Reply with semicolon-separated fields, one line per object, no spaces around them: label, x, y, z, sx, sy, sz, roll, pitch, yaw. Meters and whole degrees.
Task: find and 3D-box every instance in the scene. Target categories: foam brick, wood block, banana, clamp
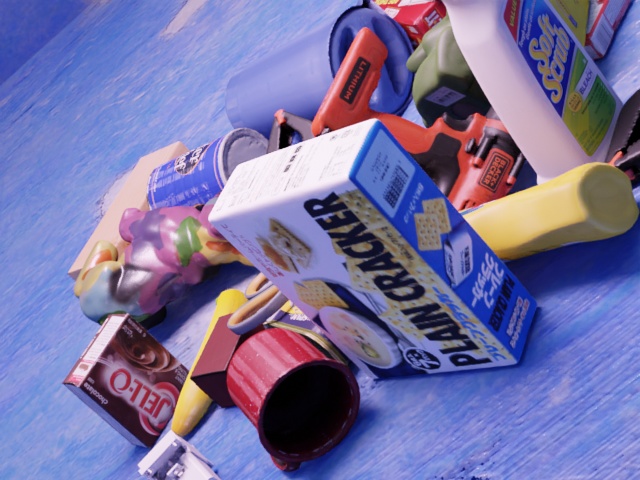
foam brick;-0.079;0.114;1.029;0.051;0.053;0.078;-17;37;41
wood block;-0.219;-0.016;1.366;0.091;0.090;0.206;-16;38;43
banana;-0.105;0.112;1.092;0.197;0.037;0.070;-73;9;-49
clamp;0.311;-0.126;0.857;0.210;0.036;0.165;-51;27;-11
clamp;-0.024;-0.070;1.185;0.120;0.039;0.171;-37;50;9

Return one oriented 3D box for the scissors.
scissors;-0.005;0.018;0.988;0.202;0.016;0.096;-37;19;10

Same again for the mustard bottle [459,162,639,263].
mustard bottle;0.150;-0.008;0.858;0.192;0.058;0.096;-20;-7;41

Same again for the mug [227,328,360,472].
mug;-0.027;0.135;0.889;0.093;0.117;0.082;-6;22;-27

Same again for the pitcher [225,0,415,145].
pitcher;-0.010;-0.177;1.287;0.243;0.145;0.149;-12;29;52

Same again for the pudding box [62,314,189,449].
pudding box;-0.191;0.142;1.076;0.039;0.113;0.090;-4;47;47

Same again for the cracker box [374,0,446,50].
cracker box;0.170;-0.320;1.292;0.213;0.072;0.164;-46;26;-3

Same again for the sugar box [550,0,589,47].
sugar box;0.217;-0.240;1.018;0.048;0.093;0.176;-23;34;38

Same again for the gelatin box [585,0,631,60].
gelatin box;0.259;-0.211;1.059;0.073;0.030;0.089;-10;43;50

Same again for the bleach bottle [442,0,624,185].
bleach bottle;0.158;-0.155;0.871;0.068;0.250;0.102;-4;46;52

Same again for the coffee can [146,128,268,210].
coffee can;-0.128;-0.066;1.299;0.141;0.102;0.102;-18;36;40

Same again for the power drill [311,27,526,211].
power drill;0.101;-0.111;0.946;0.184;0.187;0.057;-63;3;-11

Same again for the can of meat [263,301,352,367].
can of meat;0.010;0.068;0.971;0.084;0.057;0.102;-51;28;-19
